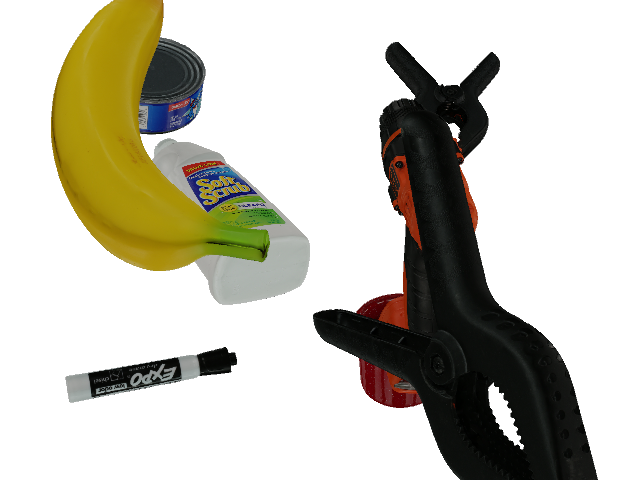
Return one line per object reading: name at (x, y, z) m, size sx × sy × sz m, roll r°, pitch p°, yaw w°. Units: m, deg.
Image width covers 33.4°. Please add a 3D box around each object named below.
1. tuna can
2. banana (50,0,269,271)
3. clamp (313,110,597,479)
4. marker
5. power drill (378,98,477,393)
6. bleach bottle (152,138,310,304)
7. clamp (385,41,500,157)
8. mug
tuna can at (-0.132, -0.119, 0.815) m, size 0.086 × 0.034 × 0.086 m, roll 7°, pitch 43°, yaw -7°
banana at (-0.082, -0.049, 0.462) m, size 0.069 × 0.037 × 0.198 m, roll -7°, pitch 45°, yaw -19°
clamp at (0.071, 0.048, 0.528) m, size 0.036 × 0.165 × 0.210 m, roll -9°, pitch 43°, yaw -32°
marker at (-0.119, 0.095, 0.758) m, size 0.121 × 0.020 × 0.020 m, roll -9°, pitch 2°, yaw -15°
power drill at (0.072, 0.004, 0.798) m, size 0.057 × 0.188 × 0.184 m, roll -4°, pitch 31°, yaw -2°
bleach bottle at (-0.110, -0.034, 1.049) m, size 0.102 × 0.068 × 0.251 m, roll -9°, pitch 34°, yaw -29°
clamp at (0.118, -0.143, 1.076) m, size 0.120 × 0.039 × 0.171 m, roll 8°, pitch 45°, yaw 6°
mug at (0.089, 0.109, 1.081) m, size 0.117 × 0.081 × 0.093 m, roll -27°, pitch 41°, yaw -29°
